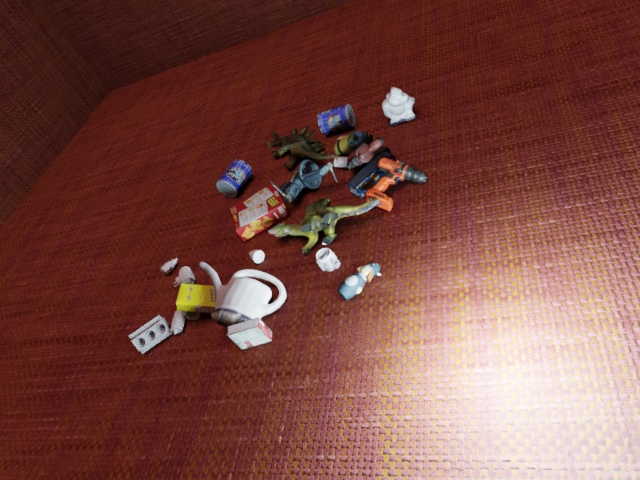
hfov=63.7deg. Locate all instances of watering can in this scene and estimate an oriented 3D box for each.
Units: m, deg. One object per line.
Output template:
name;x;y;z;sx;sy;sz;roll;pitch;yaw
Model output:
watering can;-0.287;0.184;1.701;0.348;0.101;0.229;12;51;17

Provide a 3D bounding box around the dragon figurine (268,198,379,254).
dragon figurine;0.006;-0.093;1.847;0.409;0.120;0.248;-25;32;4

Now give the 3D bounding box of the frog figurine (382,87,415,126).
frog figurine;0.314;-0.563;2.100;0.137;0.156;0.125;2;48;34
